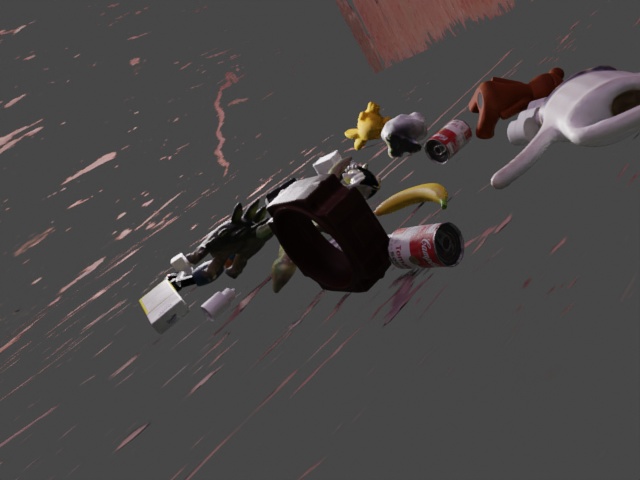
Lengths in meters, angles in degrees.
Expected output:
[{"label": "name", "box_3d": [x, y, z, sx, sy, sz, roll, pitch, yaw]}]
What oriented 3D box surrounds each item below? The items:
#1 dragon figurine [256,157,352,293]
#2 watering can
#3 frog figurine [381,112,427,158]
[{"label": "dragon figurine", "box_3d": [0.004, -0.058, 1.152, 0.415, 0.121, 0.243, -53, 26, -18]}, {"label": "watering can", "box_3d": [0.434, -0.203, 0.874, 0.345, 0.103, 0.228, -27, 17, 14]}, {"label": "frog figurine", "box_3d": [0.253, -0.321, 1.476, 0.135, 0.122, 0.163, -42, 14, 55]}]
